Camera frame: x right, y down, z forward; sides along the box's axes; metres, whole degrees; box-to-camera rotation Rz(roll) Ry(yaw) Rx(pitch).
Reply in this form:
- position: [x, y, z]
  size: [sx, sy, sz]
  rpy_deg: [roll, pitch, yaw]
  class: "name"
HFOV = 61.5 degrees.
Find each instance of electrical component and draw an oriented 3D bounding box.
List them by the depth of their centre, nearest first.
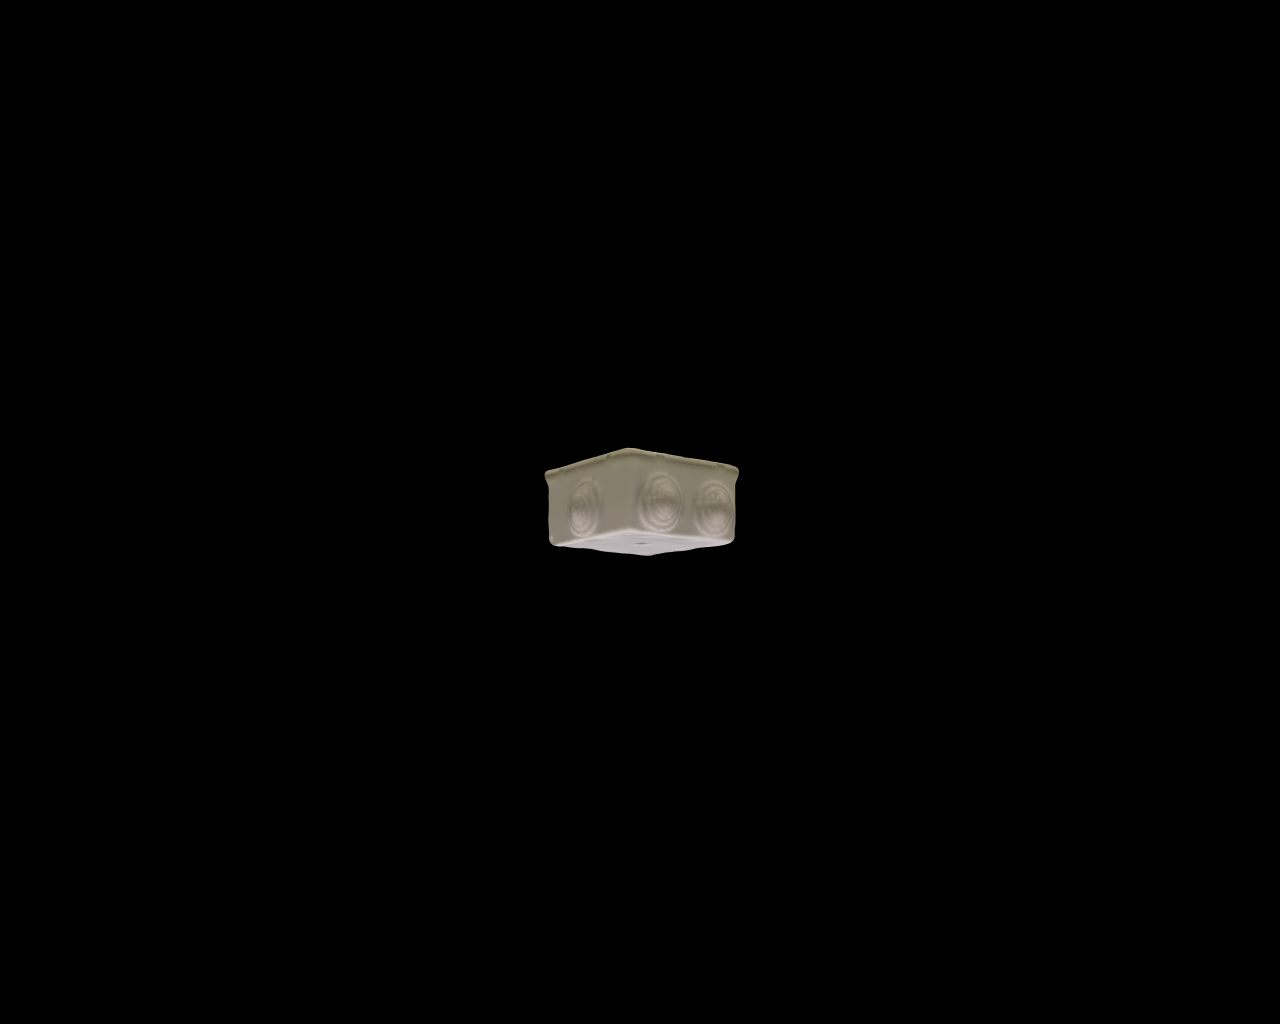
- position: [0.001, -0.003, 0.650]
  size: [0.100, 0.048, 0.099]
  rpy_deg: [8, -13, -39]
  class: "electrical component"
